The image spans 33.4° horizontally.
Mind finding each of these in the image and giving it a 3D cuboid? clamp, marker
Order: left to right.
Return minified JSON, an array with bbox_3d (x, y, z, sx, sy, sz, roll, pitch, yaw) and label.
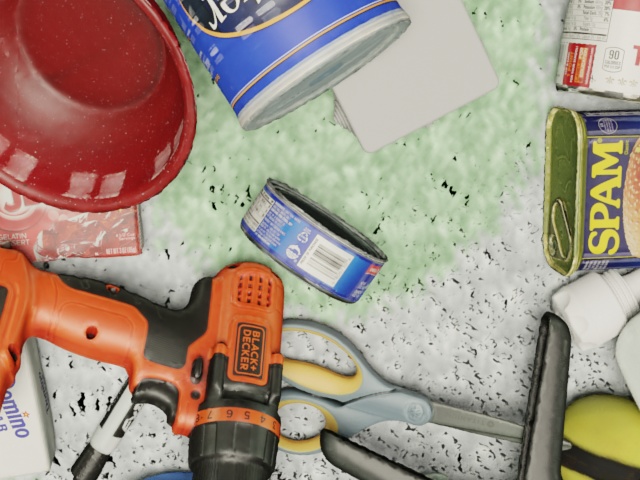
[{"bbox_3d":[-0.122,0.105,0.673,0.020,0.020,0.121,32,97,-10],"label":"marker"},{"bbox_3d":[0.121,0.158,0.631,0.164,0.036,0.210,-34,85,-1],"label":"clamp"}]

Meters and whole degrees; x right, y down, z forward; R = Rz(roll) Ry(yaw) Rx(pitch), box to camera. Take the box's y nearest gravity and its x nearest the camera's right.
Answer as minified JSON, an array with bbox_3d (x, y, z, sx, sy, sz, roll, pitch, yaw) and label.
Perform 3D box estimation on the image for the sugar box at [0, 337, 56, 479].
[{"bbox_3d":[-0.257,0.106,0.651,0.176,0.048,0.093,-8,102,-7],"label":"sugar box"}]

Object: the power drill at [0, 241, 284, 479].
[{"bbox_3d":[-0.112,0.084,0.599,0.187,0.057,0.184,13,55,-14],"label":"power drill"}]

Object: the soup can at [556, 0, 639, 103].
[{"bbox_3d":[0.180,-0.134,0.626,0.068,0.068,0.102,7,100,-6],"label":"soup can"}]

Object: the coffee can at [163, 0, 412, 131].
[{"bbox_3d":[-0.033,-0.142,0.547,0.103,0.103,0.140,-33,90,2],"label":"coffee can"}]

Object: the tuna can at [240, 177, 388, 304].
[{"bbox_3d":[-0.004,0.001,0.629,0.086,0.086,0.034,33,98,-10],"label":"tuna can"}]

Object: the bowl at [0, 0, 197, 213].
[{"bbox_3d":[-0.134,-0.095,0.572,0.162,0.055,0.162,9,128,11],"label":"bowl"}]

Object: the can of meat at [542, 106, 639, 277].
[{"bbox_3d":[0.186,-0.031,0.653,0.084,0.057,0.102,-2,102,-7],"label":"can of meat"}]

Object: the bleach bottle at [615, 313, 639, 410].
[{"bbox_3d":[0.317,0.066,0.662,0.250,0.068,0.102,-13,63,-18],"label":"bleach bottle"}]

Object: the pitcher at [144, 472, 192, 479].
[{"bbox_3d":[-0.090,0.274,0.656,0.145,0.149,0.243,7,99,36],"label":"pitcher"}]

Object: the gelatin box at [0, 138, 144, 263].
[{"bbox_3d":[-0.154,-0.025,0.640,0.089,0.030,0.073,-4,101,-4],"label":"gelatin box"}]

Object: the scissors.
[{"bbox_3d":[0.045,0.119,0.671,0.202,0.016,0.096,28,106,4],"label":"scissors"}]
